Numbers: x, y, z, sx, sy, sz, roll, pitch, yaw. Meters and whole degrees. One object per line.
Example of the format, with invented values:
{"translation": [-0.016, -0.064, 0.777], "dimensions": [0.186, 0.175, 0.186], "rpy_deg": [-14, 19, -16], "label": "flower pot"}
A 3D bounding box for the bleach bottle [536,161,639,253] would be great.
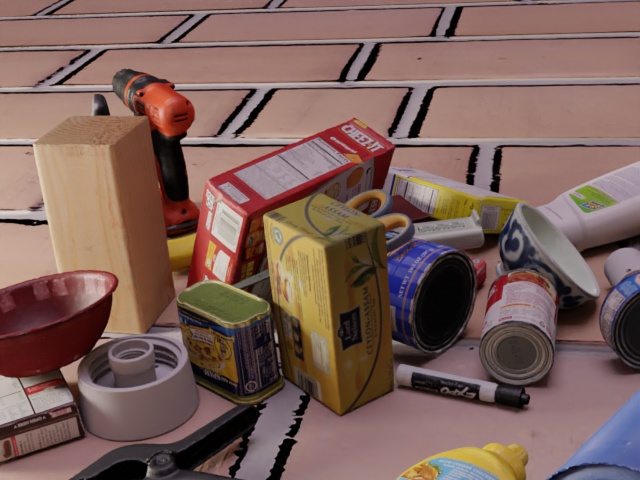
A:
{"translation": [0.322, -0.035, 1.212], "dimensions": [0.250, 0.068, 0.103], "rpy_deg": [-17, 26, -18], "label": "bleach bottle"}

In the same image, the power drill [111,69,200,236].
{"translation": [-0.204, -0.112, 1.327], "dimensions": [0.057, 0.188, 0.185], "rpy_deg": [-18, 29, -24], "label": "power drill"}

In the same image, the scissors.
{"translation": [-0.007, 0.001, 1.030], "dimensions": [0.202, 0.016, 0.096], "rpy_deg": [-14, 40, 15], "label": "scissors"}

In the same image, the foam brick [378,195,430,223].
{"translation": [0.086, -0.011, 1.214], "dimensions": [0.053, 0.051, 0.078], "rpy_deg": [-14, 26, -17], "label": "foam brick"}

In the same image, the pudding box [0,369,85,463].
{"translation": [-0.269, 0.148, 0.955], "dimensions": [0.089, 0.039, 0.114], "rpy_deg": [-17, 25, -21], "label": "pudding box"}

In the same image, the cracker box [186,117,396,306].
{"translation": [-0.032, -0.019, 1.109], "dimensions": [0.213, 0.164, 0.072], "rpy_deg": [-27, 56, -38], "label": "cracker box"}

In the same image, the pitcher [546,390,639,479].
{"translation": [0.262, 0.159, 0.728], "dimensions": [0.149, 0.145, 0.242], "rpy_deg": [45, 41, 14], "label": "pitcher"}

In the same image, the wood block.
{"translation": [-0.219, -0.017, 1.099], "dimensions": [0.090, 0.206, 0.090], "rpy_deg": [2, 26, 14], "label": "wood block"}

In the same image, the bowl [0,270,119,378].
{"translation": [-0.256, 0.081, 0.971], "dimensions": [0.162, 0.055, 0.162], "rpy_deg": [-12, 16, 3], "label": "bowl"}

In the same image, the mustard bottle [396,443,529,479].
{"translation": [0.088, 0.197, 0.755], "dimensions": [0.096, 0.058, 0.191], "rpy_deg": [11, 29, 43], "label": "mustard bottle"}

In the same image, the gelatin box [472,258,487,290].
{"translation": [0.120, 0.040, 1.122], "dimensions": [0.089, 0.030, 0.073], "rpy_deg": [11, 29, 32], "label": "gelatin box"}

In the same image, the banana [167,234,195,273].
{"translation": [-0.153, 0.000, 1.224], "dimensions": [0.197, 0.069, 0.037], "rpy_deg": [-27, -12, -29], "label": "banana"}

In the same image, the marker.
{"translation": [0.125, 0.129, 0.941], "dimensions": [0.121, 0.020, 0.020], "rpy_deg": [8, 28, 27], "label": "marker"}

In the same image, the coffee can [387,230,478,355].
{"translation": [0.067, 0.042, 1.041], "dimensions": [0.141, 0.103, 0.102], "rpy_deg": [18, 33, 40], "label": "coffee can"}

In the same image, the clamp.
{"translation": [-0.117, 0.181, 0.852], "dimensions": [0.171, 0.039, 0.120], "rpy_deg": [-5, 24, 0], "label": "clamp"}

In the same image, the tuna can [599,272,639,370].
{"translation": [0.295, 0.072, 0.955], "dimensions": [0.086, 0.086, 0.034], "rpy_deg": [-8, 23, -7], "label": "tuna can"}

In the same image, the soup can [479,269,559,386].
{"translation": [0.184, 0.079, 0.981], "dimensions": [0.068, 0.068, 0.102], "rpy_deg": [2, 26, 14], "label": "soup can"}

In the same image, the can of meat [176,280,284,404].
{"translation": [-0.085, 0.092, 0.984], "dimensions": [0.102, 0.084, 0.057], "rpy_deg": [19, 35, 42], "label": "can of meat"}

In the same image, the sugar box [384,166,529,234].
{"translation": [0.148, -0.048, 1.263], "dimensions": [0.093, 0.048, 0.177], "rpy_deg": [2, 11, -43], "label": "sugar box"}
